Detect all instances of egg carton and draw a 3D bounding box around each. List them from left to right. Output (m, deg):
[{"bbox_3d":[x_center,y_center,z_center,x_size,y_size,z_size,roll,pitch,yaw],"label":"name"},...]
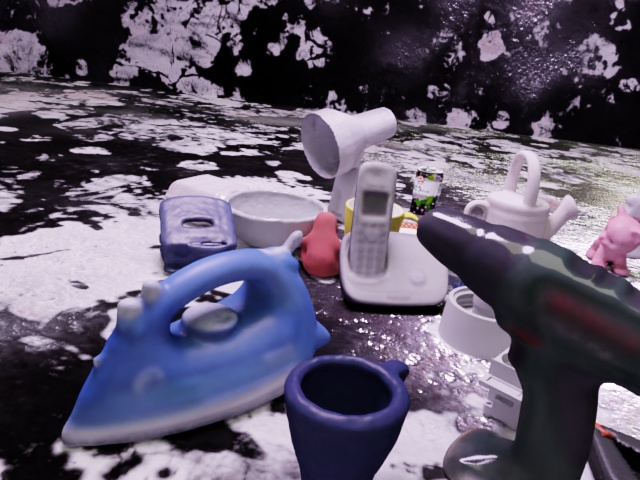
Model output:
[{"bbox_3d":[-0.187,-0.066,0.995,0.149,0.069,0.107,17,22,27],"label":"egg carton"}]

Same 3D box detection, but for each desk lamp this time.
[{"bbox_3d":[0.063,-0.142,1.074,0.204,0.213,0.117,-8,24,-35],"label":"desk lamp"}]

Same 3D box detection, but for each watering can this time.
[{"bbox_3d":[0.324,-0.048,0.927,0.173,0.194,0.100,-2,21,-24],"label":"watering can"}]

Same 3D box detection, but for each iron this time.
[{"bbox_3d":[-0.105,0.076,0.518,0.118,0.141,0.259,23,25,38],"label":"iron"}]

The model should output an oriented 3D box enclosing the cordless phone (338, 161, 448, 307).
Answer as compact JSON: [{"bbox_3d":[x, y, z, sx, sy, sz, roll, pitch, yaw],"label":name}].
[{"bbox_3d":[0.102,-0.006,0.751,0.148,0.185,0.094,3,20,-11],"label":"cordless phone"}]

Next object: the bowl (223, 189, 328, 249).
[{"bbox_3d":[-0.073,-0.024,0.909,0.167,0.075,0.167,6,20,-2],"label":"bowl"}]

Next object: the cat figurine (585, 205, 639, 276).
[{"bbox_3d":[0.509,-0.005,0.982,0.067,0.118,0.128,11,20,12],"label":"cat figurine"}]

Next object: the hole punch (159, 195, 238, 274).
[{"bbox_3d":[-0.170,-0.008,0.806,0.109,0.091,0.101,-1,21,-20],"label":"hole punch"}]

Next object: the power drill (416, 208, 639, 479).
[{"bbox_3d":[0.162,0.099,0.440,0.228,0.208,0.076,19,23,31],"label":"power drill"}]

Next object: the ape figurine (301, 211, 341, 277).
[{"bbox_3d":[0.008,0.003,0.833,0.077,0.092,0.076,15,21,23],"label":"ape figurine"}]

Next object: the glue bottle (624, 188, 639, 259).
[{"bbox_3d":[0.590,-0.052,1.056,0.078,0.173,0.037,8,20,5],"label":"glue bottle"}]

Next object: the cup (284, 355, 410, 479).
[{"bbox_3d":[0.024,0.145,0.437,0.091,0.095,0.118,23,25,38],"label":"cup"}]
